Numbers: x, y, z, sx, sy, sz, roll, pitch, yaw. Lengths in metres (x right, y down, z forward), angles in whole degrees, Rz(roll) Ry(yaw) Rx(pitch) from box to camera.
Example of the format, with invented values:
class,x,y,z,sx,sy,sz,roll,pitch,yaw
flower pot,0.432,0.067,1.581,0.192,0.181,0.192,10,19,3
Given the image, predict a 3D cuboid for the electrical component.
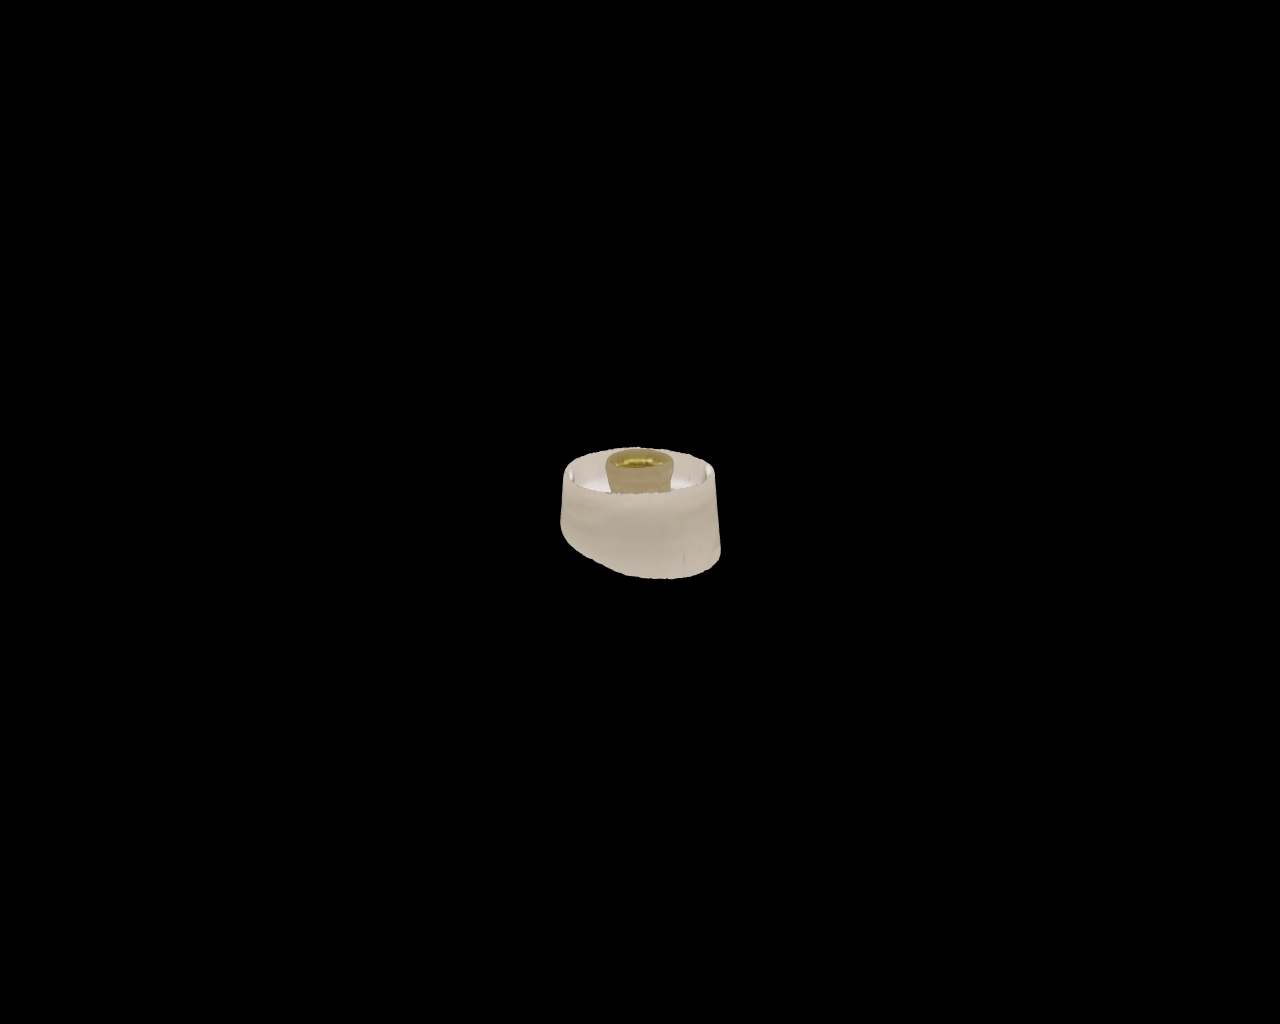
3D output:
class,x,y,z,sx,sy,sz,roll,pitch,yaw
electrical component,0.001,-0.003,0.650,0.099,0.064,0.099,0,20,0
